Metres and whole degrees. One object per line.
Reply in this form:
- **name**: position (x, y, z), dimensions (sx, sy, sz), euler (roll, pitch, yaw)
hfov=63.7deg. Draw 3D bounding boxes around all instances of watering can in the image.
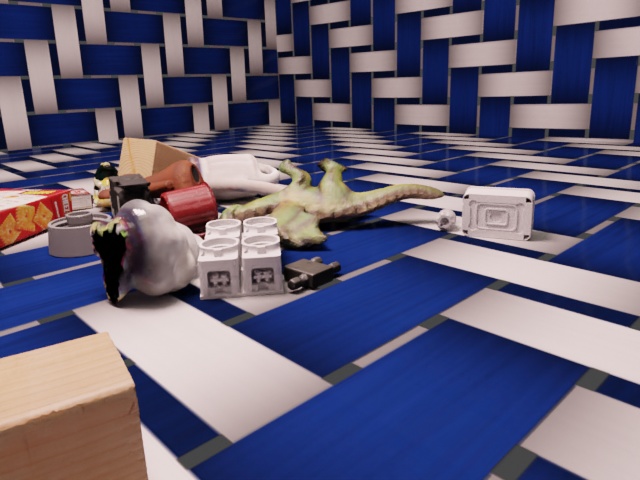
- **watering can**: position (-0.196, -0.137, 1.185), dimensions (0.225, 0.102, 0.352), euler (-7, 20, -16)

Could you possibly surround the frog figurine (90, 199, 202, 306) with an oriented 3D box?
- **frog figurine**: position (-0.209, 0.008, 0.696), dimensions (0.160, 0.120, 0.139), euler (-8, 47, -51)

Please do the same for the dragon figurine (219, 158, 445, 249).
- **dragon figurine**: position (0.003, -0.047, 0.927), dimensions (0.410, 0.119, 0.248), euler (2, 34, 20)
